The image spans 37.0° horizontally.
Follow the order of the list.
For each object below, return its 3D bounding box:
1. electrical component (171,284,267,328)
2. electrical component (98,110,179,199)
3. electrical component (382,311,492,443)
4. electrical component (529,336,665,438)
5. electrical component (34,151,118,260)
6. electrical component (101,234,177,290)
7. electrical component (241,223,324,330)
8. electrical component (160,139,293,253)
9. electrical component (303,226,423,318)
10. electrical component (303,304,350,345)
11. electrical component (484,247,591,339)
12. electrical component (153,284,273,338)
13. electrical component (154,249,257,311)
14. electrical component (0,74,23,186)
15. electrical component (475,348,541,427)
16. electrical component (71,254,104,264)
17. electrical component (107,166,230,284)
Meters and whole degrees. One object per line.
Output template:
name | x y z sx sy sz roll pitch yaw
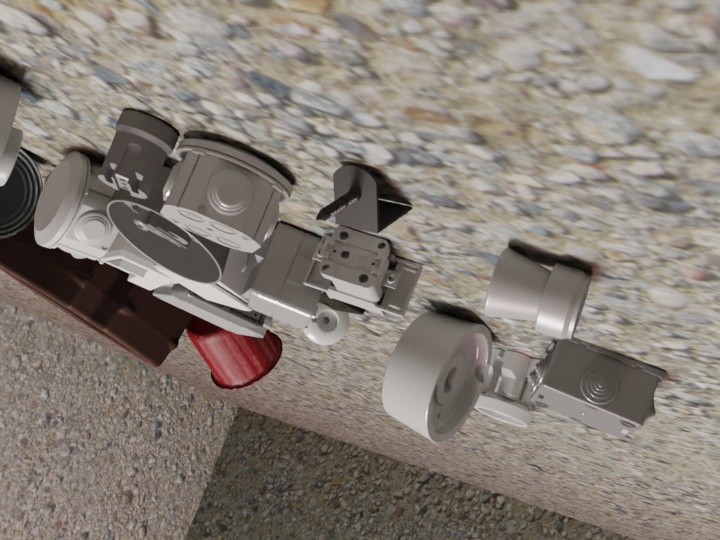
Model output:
electrical component | -0.120 0.014 1.008 0.096 0.061 0.061 27 167 -25
electrical component | -0.145 -0.074 0.699 0.040 0.046 0.040 20 168 5
electrical component | 0.061 0.087 0.924 0.060 0.108 0.108 22 170 28
electrical component | 0.189 0.095 0.872 0.100 0.048 0.099 22 166 8
electrical component | -0.225 -0.051 0.865 0.051 0.080 0.080 23 169 -33
electrical component | -0.194 -0.019 0.991 0.062 0.061 0.096 26 167 -23
electrical component | -0.058 0.006 0.868 0.061 0.061 0.096 22 168 -3
electrical component | -0.089 -0.049 0.704 0.080 0.051 0.080 20 168 5
electrical component | 0.000 0.000 0.790 0.081 0.042 0.063 18 166 15
electrical component | -0.040 0.049 1.071 0.048 0.048 0.062 25 174 -16
electrical component | 0.109 0.015 0.661 0.055 0.045 0.045 18 168 15
electrical component | -0.144 0.021 1.094 0.113 0.057 0.078 29 166 -31
electrical component | -0.113 -0.007 0.904 0.061 0.061 0.096 14 166 32
electrical component | -0.262 -0.085 0.719 0.060 0.108 0.108 20 170 -25
electrical component | 0.140 0.110 0.997 0.058 0.057 0.078 30 165 -36
electrical component | -0.269 -0.038 1.030 0.079 0.044 0.077 53 -179 24
electrical component | -0.140 -0.037 0.810 0.099 0.064 0.099 20 168 5
